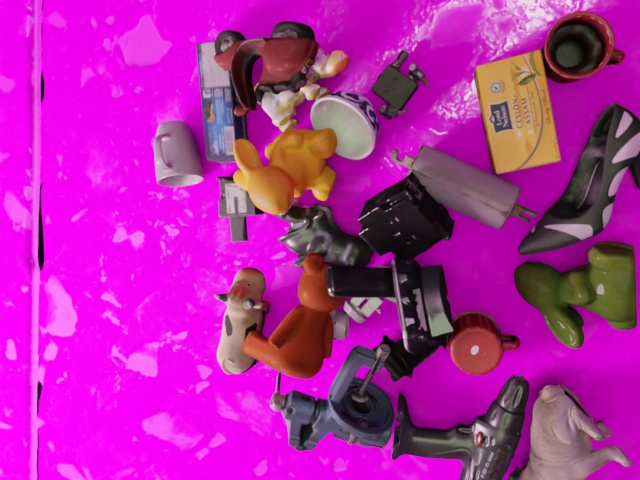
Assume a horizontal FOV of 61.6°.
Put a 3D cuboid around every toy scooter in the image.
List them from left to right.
[{"bbox_3d":[-0.088,-0.264,0.846,0.184,0.075,0.135,3,92,24],"label":"toy scooter"}]

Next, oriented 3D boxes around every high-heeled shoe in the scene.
[{"bbox_3d":[0.386,-0.089,0.808,0.249,0.086,0.145,-32,105,-2],"label":"high-heeled shoe"}]

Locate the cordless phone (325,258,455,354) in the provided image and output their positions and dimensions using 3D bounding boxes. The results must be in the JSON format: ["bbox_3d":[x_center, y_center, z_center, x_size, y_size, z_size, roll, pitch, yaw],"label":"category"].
[{"bbox_3d":[0.099,0.098,0.813,0.184,0.089,0.146,3,68,-24],"label":"cordless phone"}]

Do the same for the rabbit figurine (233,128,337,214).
[{"bbox_3d":[-0.064,-0.110,0.857,0.162,0.173,0.121,19,135,9],"label":"rabbit figurine"}]

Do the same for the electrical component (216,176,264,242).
[{"bbox_3d":[-0.139,-0.058,0.954,0.075,0.048,0.119,-6,95,14],"label":"electrical component"}]

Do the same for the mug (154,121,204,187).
[{"bbox_3d":[-0.259,-0.156,0.945,0.081,0.109,0.107,-13,80,20],"label":"mug"}]

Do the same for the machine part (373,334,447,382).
[{"bbox_3d":[0.152,0.184,0.909,0.139,0.039,0.084,-39,82,33],"label":"machine part"}]

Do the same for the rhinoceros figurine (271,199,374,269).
[{"bbox_3d":[-0.002,-0.003,0.917,0.190,0.073,0.112,30,102,7],"label":"rhinoceros figurine"}]

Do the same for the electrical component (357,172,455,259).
[{"bbox_3d":[0.130,-0.027,0.864,0.115,0.058,0.134,44,132,-13],"label":"electrical component"}]

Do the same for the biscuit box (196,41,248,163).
[{"bbox_3d":[-0.167,-0.236,0.934,0.059,0.063,0.202,-3,96,12],"label":"biscuit box"}]

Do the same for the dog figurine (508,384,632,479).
[{"bbox_3d":[0.354,0.334,0.851,0.190,0.121,0.172,-43,85,15],"label":"dog figurine"}]

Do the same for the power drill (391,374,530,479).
[{"bbox_3d":[0.228,0.315,0.904,0.207,0.086,0.231,8,100,4],"label":"power drill"}]

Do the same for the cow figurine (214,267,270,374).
[{"bbox_3d":[-0.137,0.140,0.935,0.086,0.127,0.194,13,101,8],"label":"cow figurine"}]

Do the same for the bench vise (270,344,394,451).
[{"bbox_3d":[0.038,0.258,0.902,0.224,0.129,0.240,25,118,1],"label":"bench vise"}]

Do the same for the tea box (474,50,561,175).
[{"bbox_3d":[0.303,-0.193,0.832,0.098,0.068,0.169,-13,94,13],"label":"tea box"}]

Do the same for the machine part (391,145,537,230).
[{"bbox_3d":[0.224,-0.085,0.857,0.243,0.079,0.079,25,101,9],"label":"machine part"}]

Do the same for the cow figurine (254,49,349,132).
[{"bbox_3d":[-0.034,-0.270,0.901,0.167,0.068,0.098,-42,80,12],"label":"cow figurine"}]

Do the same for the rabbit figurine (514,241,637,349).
[{"bbox_3d":[0.394,0.077,0.836,0.170,0.121,0.159,-1,103,30],"label":"rabbit figurine"}]

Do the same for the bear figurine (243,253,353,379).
[{"bbox_3d":[-0.027,0.116,0.866,0.132,0.120,0.195,13,88,55],"label":"bear figurine"}]

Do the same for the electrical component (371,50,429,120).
[{"bbox_3d":[0.128,-0.248,0.876,0.078,0.045,0.102,43,103,3],"label":"electrical component"}]
